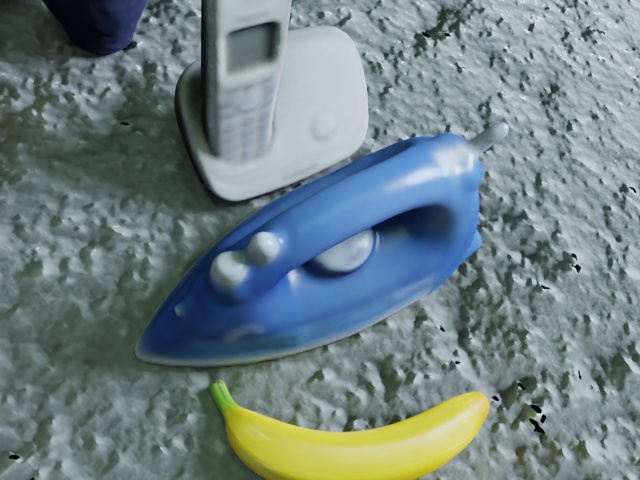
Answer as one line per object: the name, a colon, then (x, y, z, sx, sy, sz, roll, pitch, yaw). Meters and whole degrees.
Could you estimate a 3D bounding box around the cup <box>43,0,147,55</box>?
cup: (-0.162, -0.197, 0.430, 0.092, 0.095, 0.118, 26, 63, -3)

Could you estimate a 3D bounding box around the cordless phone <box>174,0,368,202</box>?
cordless phone: (-0.021, -0.114, 0.383, 0.148, 0.185, 0.094, -28, 77, -24)

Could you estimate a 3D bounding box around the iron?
iron: (0.003, 0.001, 0.366, 0.259, 0.141, 0.118, -26, 76, -23)
